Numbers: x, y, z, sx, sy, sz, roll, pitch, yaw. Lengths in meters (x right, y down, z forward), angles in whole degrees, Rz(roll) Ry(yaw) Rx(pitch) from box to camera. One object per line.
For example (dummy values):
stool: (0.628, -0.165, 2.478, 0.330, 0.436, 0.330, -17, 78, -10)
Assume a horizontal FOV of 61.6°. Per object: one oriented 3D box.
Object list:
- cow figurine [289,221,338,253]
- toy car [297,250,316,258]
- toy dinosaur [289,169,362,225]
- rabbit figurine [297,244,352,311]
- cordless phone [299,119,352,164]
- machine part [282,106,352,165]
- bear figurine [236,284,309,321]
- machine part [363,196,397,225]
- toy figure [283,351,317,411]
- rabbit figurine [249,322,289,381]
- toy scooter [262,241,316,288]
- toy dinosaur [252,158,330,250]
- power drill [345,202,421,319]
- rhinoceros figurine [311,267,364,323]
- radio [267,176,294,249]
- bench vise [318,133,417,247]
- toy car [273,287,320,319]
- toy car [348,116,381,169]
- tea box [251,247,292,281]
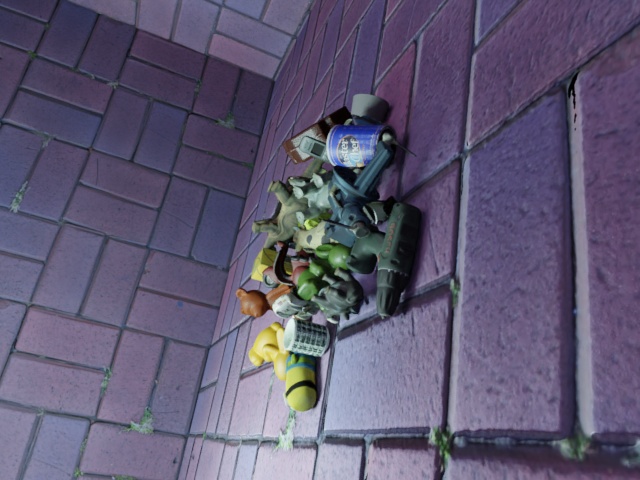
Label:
cow figurine: (-0.003, -0.004, 1.482, 0.195, 0.127, 0.085, -30, 42, 63)
toy car: (-0.024, 0.082, 1.578, 0.089, 0.053, 0.202, -58, 32, 21)
toy dinosaur: (0.053, -0.138, 1.431, 0.405, 0.192, 0.131, -8, 106, 53)
rabbit figurine: (0.035, 0.076, 1.360, 0.170, 0.121, 0.159, -47, 18, 17)
cordless phone: (0.045, -0.277, 1.501, 0.089, 0.184, 0.146, -93, 25, -60)
machine part: (0.001, -0.321, 1.664, 0.201, 0.087, 0.201, -25, 12, 33)
bear figurine: (-0.138, 0.189, 1.542, 0.132, 0.196, 0.120, -108, 13, -54)
machine part: (0.133, -0.073, 1.221, 0.039, 0.084, 0.139, -33, 19, -18)
toy figure: (-0.048, 0.344, 1.360, 0.089, 0.082, 0.180, 121, 161, -46)
rabbit figurine: (-0.108, 0.329, 1.566, 0.162, 0.122, 0.173, -58, 34, 15)
toy scooter: (-0.074, 0.073, 1.476, 0.075, 0.184, 0.135, -20, -65, -68)
toy dinosaur: (-0.073, -0.117, 1.692, 0.471, 0.198, 0.105, -62, 19, 14)
power drill: (0.124, 0.038, 1.108, 0.207, 0.086, 0.232, 173, 115, -76)
rhinoceros figurine: (0.045, 0.130, 1.224, 0.073, 0.112, 0.190, -63, 5, -26)
radio: (-0.080, -0.085, 1.804, 0.073, 0.131, 0.229, -113, 43, -67)
bench vise: (0.087, -0.113, 1.133, 0.240, 0.129, 0.224, -55, 15, 21)
toy car: (-0.049, 0.169, 1.388, 0.073, 0.201, 0.056, -38, 65, 17)
toy car: (0.123, -0.261, 1.405, 0.103, 0.109, 0.161, -52, -13, -39)
tea box: (-0.119, 0.094, 1.684, 0.098, 0.169, 0.068, 125, 157, -51)
